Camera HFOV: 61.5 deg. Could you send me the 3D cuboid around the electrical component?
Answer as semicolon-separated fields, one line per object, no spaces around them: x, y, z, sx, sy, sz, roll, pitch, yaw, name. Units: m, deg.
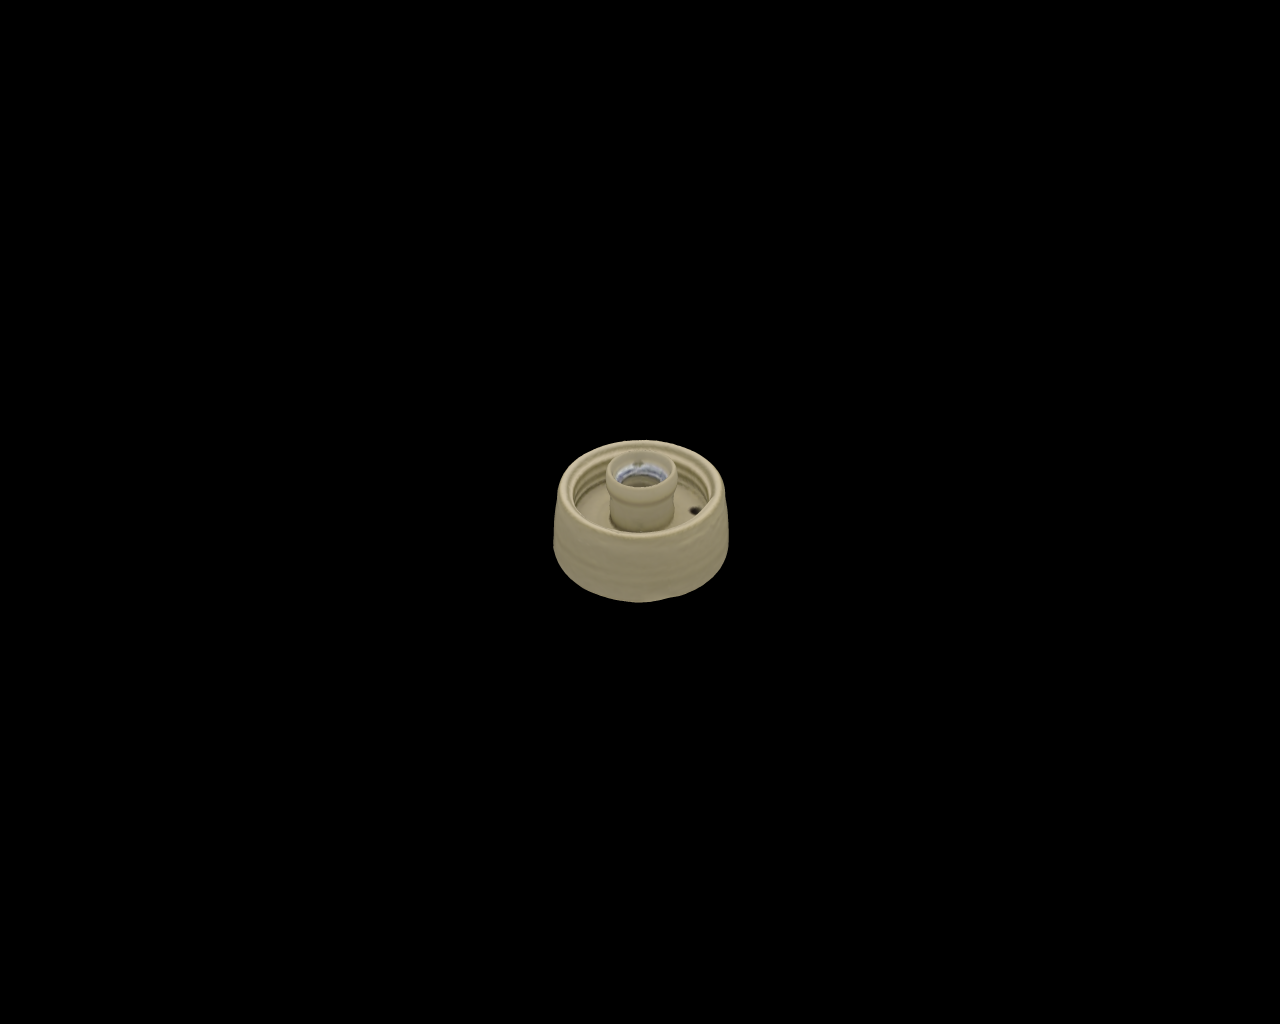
0.001;-0.003;0.650;0.108;0.060;0.108;0;37;0;electrical component
